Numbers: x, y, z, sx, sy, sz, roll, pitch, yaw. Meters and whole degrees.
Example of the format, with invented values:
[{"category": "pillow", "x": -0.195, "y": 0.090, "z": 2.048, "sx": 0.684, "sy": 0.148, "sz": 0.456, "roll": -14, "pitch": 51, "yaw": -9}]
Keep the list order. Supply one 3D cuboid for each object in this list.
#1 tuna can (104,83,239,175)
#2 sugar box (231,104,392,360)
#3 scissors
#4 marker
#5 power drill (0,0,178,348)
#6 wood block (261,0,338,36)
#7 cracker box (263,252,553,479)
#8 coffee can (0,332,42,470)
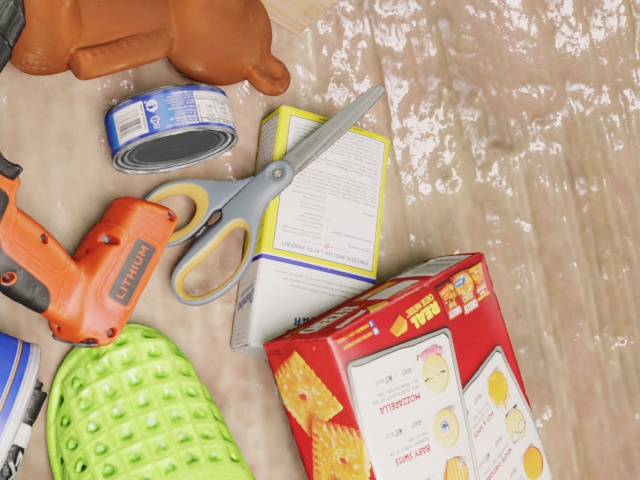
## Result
[{"category": "tuna can", "x": -0.099, "y": -0.073, "z": 0.712, "sx": 0.086, "sy": 0.086, "sz": 0.034, "roll": -9, "pitch": 79, "yaw": -28}, {"category": "sugar box", "x": -0.005, "y": 0.001, "z": 0.763, "sx": 0.093, "sy": 0.048, "sz": 0.176, "roll": 15, "pitch": 74, "yaw": -22}, {"category": "scissors", "x": -0.049, "y": -0.048, "z": 0.730, "sx": 0.096, "sy": 0.016, "sz": 0.201, "roll": 32, "pitch": 79, "yaw": 12}, {"category": "marker", "x": -0.194, "y": 0.142, "z": 0.646, "sx": 0.020, "sy": 0.020, "sz": 0.121, "roll": 25, "pitch": 67, "yaw": -19}, {"category": "power drill", "x": -0.175, "y": -0.034, "z": 0.629, "sx": 0.187, "sy": 0.057, "sz": 0.184, "roll": 38, "pitch": 70, "yaw": -36}, {"category": "wood block", "x": -0.071, "y": -0.248, "z": 0.769, "sx": 0.206, "sy": 0.090, "sz": 0.090, "roll": 28, "pitch": 67, "yaw": -18}, {"category": "cracker box", "x": 0.068, "y": 0.135, "z": 0.713, "sx": 0.163, "sy": 0.072, "sz": 0.214, "roll": -25, "pitch": 101, "yaw": -42}, {"category": "coffee can", "x": -0.241, "y": 0.080, "z": 0.592, "sx": 0.140, "sy": 0.103, "sz": 0.102, "roll": 25, "pitch": 67, "yaw": -19}]
